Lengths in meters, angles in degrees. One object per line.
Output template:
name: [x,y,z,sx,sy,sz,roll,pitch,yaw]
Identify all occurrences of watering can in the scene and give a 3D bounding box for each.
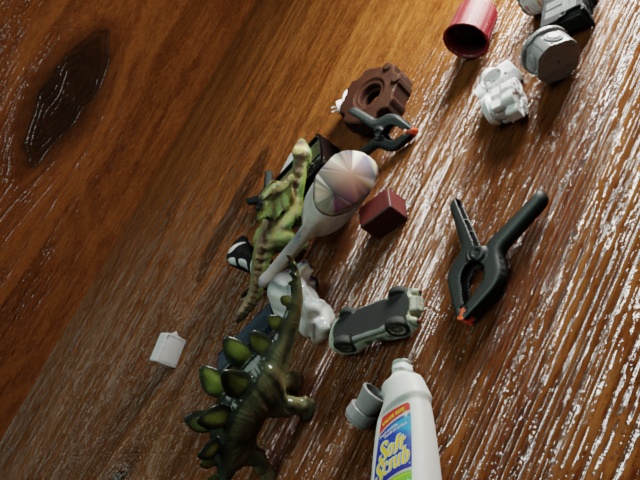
watering can: [0.003,-0.052,1.035,0.353,0.104,0.221,-51,-2,-22]

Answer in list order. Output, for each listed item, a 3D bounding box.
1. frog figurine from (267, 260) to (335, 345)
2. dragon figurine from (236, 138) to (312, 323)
frog figurine: [-0.037,0.134,0.987,0.134,0.123,0.163,104,160,-48]
dragon figurine: [-0.103,-0.036,1.097,0.122,0.238,0.417,17,67,17]
